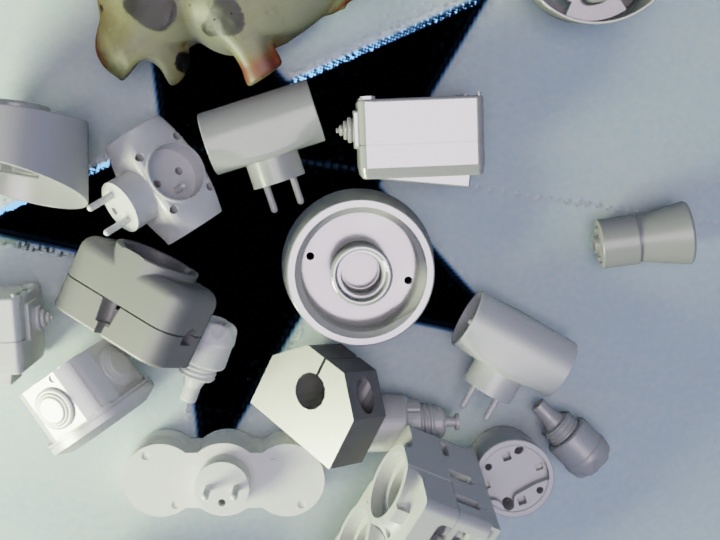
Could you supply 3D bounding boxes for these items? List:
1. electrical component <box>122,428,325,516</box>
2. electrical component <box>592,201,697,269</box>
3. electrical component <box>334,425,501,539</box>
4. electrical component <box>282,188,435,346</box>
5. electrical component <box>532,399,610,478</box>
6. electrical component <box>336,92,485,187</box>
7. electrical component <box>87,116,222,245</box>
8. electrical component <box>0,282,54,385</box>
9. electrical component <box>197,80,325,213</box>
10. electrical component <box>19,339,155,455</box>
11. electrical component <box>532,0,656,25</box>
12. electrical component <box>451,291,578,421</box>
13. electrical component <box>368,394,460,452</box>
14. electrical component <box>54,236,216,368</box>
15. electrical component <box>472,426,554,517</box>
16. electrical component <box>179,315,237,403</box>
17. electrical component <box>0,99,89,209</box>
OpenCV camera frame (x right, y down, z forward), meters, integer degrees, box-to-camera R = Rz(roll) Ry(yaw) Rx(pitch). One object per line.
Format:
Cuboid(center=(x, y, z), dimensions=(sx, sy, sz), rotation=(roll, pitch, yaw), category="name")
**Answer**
Cuboid(center=(-0.093, 0.144, 0.739), dimensions=(0.138, 0.073, 0.052), rotation=(0, 97, -2), category="electrical component")
Cuboid(center=(0.195, -0.022, 0.746), dimensions=(0.065, 0.044, 0.044), rotation=(-8, 98, 3), category="electrical component")
Cuboid(center=(0.021, 0.191, 0.720), dimensions=(0.062, 0.089, 0.150), rotation=(24, 111, -16), category="electrical component")
Cuboid(center=(0.000, 0.000, 0.730), dimensions=(0.108, 0.060, 0.108), rotation=(0, 97, -2), category="electrical component")
Cuboid(center=(0.147, 0.117, 0.765), dimensions=(0.035, 0.035, 0.061), rotation=(-44, 94, 4), category="electrical component")
Cuboid(center=(0.032, -0.086, 0.720), dimensions=(0.096, 0.061, 0.061), rotation=(-3, 97, -2), category="electrical component")
Cuboid(center=(-0.144, -0.051, 0.715), dimensions=(0.079, 0.044, 0.077), rotation=(-38, 99, -33), category="electrical component")
Cuboid(center=(-0.255, 0.043, 0.725), dimensions=(0.096, 0.061, 0.061), rotation=(-3, 97, -2), category="electrical component")
Cuboid(center=(-0.061, -0.079, 0.726), dimensions=(0.077, 0.043, 0.079), rotation=(-18, 98, 0), category="electrical component")
Cuboid(center=(-0.184, 0.084, 0.725), dimensions=(0.080, 0.080, 0.051), rotation=(-35, 92, 2), category="electrical component")
Cuboid(center=(0.153, -0.210, 0.707), dimensions=(0.099, 0.064, 0.099), rotation=(0, 98, -2), category="electrical component")
Cuboid(center=(0.099, 0.067, 0.751), dimensions=(0.077, 0.044, 0.079), rotation=(29, 95, -6), category="electrical component")
Cuboid(center=(0.031, 0.107, 0.756), dimensions=(0.078, 0.040, 0.040), rotation=(0, 97, -2), category="electrical component")
Cuboid(center=(-0.147, 0.018, 0.716), dimensions=(0.095, 0.054, 0.059), rotation=(28, 96, 22), category="electrical component")
Cuboid(center=(0.105, 0.140, 0.760), dimensions=(0.055, 0.047, 0.055), rotation=(0, 97, -2), category="electrical component")
Cuboid(center=(-0.110, 0.063, 0.748), dimensions=(0.035, 0.035, 0.061), rotation=(20, 99, -5), category="electrical component")
Cuboid(center=(-0.223, -0.076, 0.696), dimensions=(0.099, 0.099, 0.064), rotation=(7, 91, -3), category="electrical component")
